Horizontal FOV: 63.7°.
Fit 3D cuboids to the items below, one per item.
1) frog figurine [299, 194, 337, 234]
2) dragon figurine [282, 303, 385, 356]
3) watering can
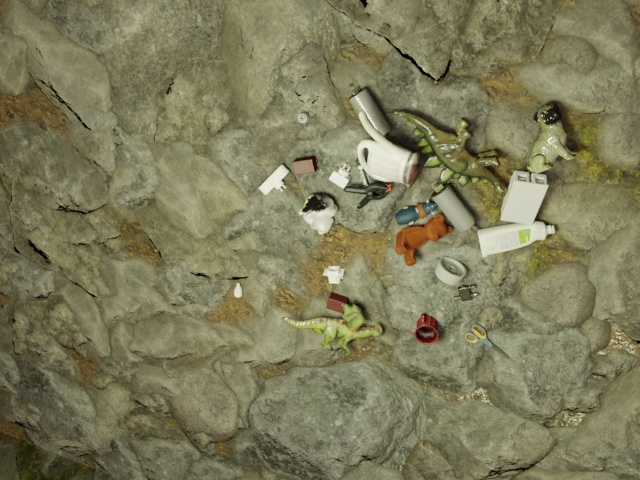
[{"bbox_3d":[0.006,-0.098,1.956,0.136,0.125,0.157,-25,143,15],"label":"frog figurine"},{"bbox_3d":[0.076,0.330,2.079,0.408,0.125,0.238,24,122,-18],"label":"dragon figurine"},{"bbox_3d":[0.225,-0.286,1.715,0.225,0.105,0.341,21,158,18],"label":"watering can"}]
